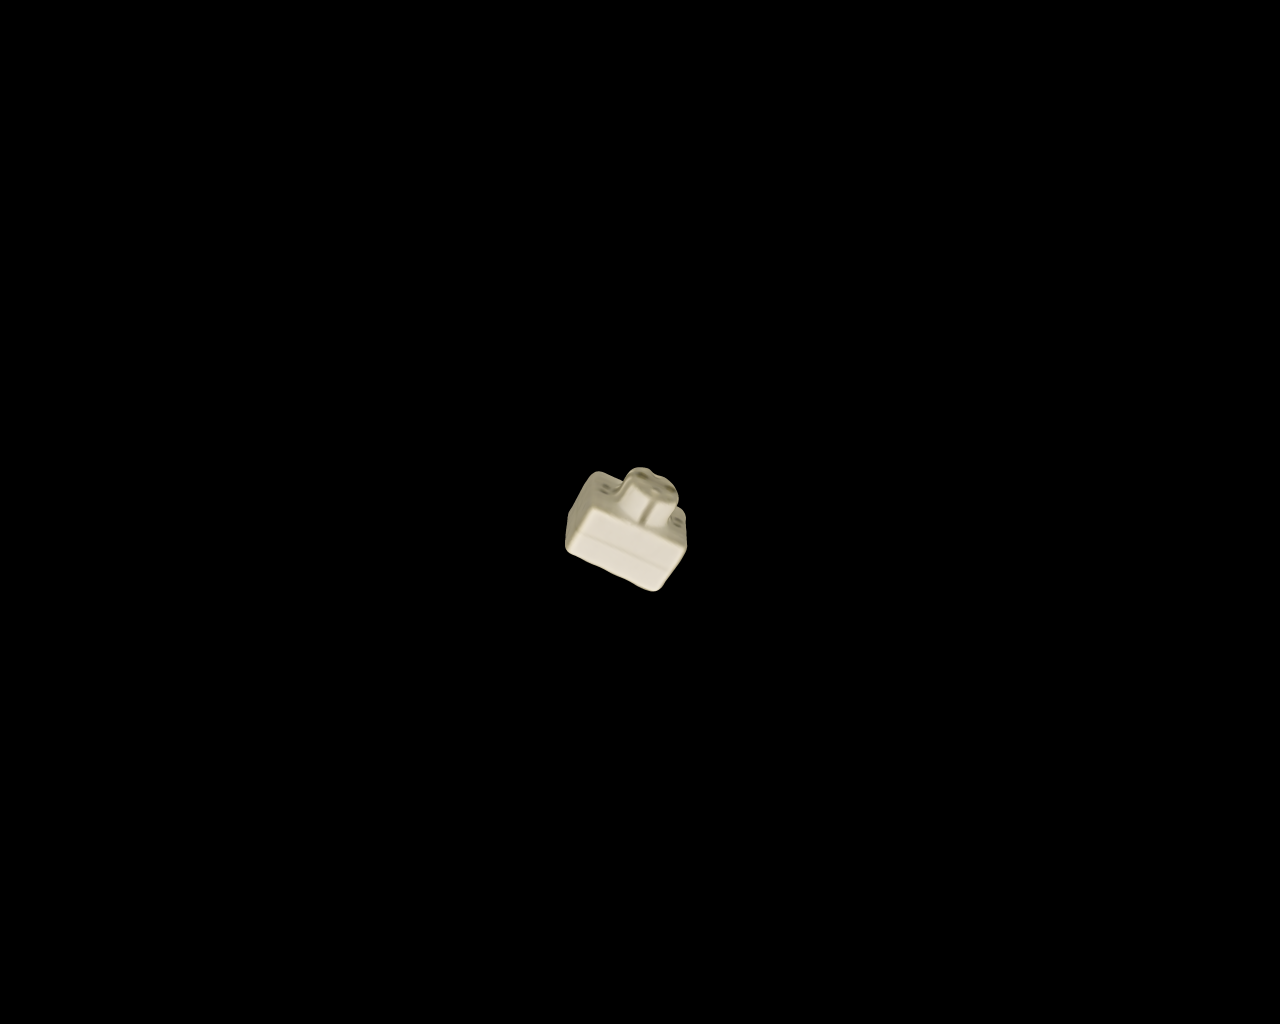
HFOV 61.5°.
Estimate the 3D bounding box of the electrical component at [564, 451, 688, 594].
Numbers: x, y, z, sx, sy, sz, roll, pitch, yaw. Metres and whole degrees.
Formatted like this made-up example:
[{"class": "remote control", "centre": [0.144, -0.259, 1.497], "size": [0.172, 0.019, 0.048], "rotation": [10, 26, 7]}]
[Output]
[{"class": "electrical component", "centre": [0.001, -0.003, 0.650], "size": [0.066, 0.076, 0.047], "rotation": [25, 27, -14]}]
